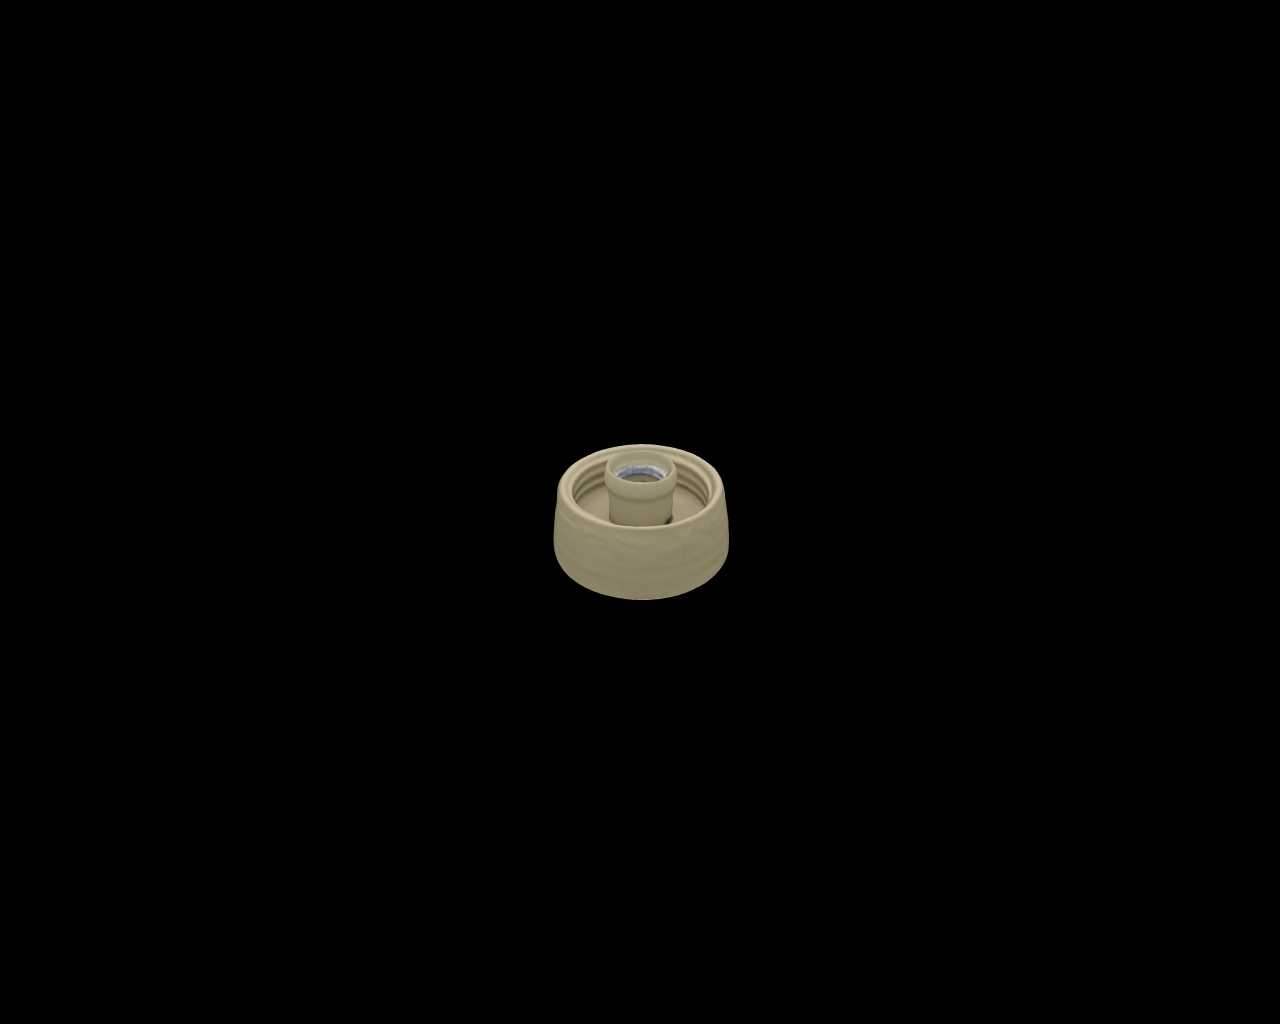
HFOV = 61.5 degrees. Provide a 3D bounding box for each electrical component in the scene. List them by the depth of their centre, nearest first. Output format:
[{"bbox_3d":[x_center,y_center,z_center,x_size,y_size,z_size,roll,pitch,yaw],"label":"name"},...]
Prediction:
[{"bbox_3d":[0.001,-0.003,0.650,0.108,0.060,0.108,0,34,0],"label":"electrical component"}]
